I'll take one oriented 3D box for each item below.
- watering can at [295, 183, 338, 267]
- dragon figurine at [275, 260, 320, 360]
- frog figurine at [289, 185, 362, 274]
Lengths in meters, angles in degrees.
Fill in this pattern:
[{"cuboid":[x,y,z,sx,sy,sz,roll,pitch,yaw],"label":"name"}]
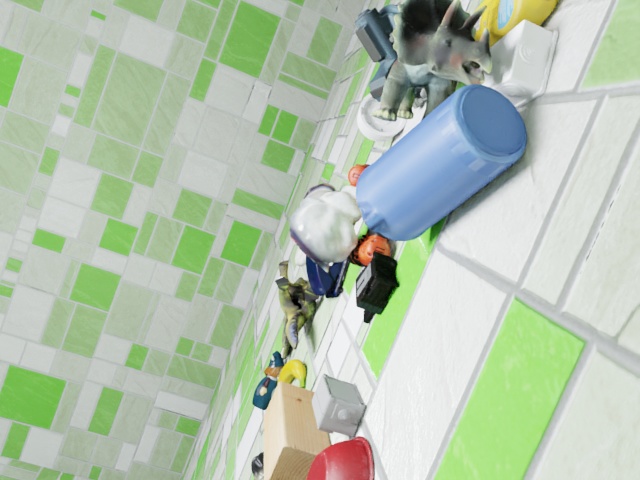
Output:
[{"cuboid":[0.004,-0.072,1.426,0.340,0.104,0.230,120,166,-45],"label":"watering can"},{"cuboid":[-0.068,0.211,1.365,0.419,0.122,0.237,-83,0,-58],"label":"dragon figurine"},{"cuboid":[0.024,-0.036,0.962,0.159,0.121,0.139,-47,57,3],"label":"frog figurine"}]
